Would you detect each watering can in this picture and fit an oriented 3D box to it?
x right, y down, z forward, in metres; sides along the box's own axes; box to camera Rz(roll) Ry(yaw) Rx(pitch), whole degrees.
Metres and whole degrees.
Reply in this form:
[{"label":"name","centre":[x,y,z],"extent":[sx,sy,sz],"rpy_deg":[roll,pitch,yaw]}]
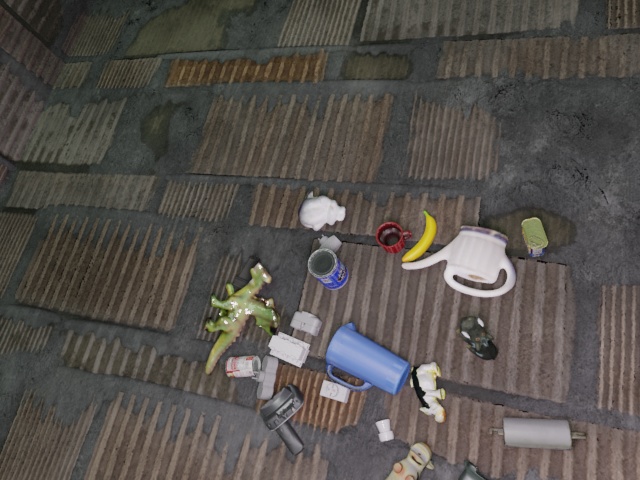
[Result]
[{"label":"watering can","centre":[0.453,0.052,1.643],"extent":[0.349,0.102,0.227],"rpy_deg":[17,72,24]}]

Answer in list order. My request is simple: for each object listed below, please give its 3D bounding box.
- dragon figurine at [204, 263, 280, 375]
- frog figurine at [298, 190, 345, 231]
[{"label":"dragon figurine","centre":[-0.262,0.281,1.801],"extent":[0.243,0.121,0.412],"rpy_deg":[6,85,16]},{"label":"frog figurine","centre":[0.006,-0.094,1.867],"extent":[0.160,0.124,0.135],"rpy_deg":[25,110,18]}]
